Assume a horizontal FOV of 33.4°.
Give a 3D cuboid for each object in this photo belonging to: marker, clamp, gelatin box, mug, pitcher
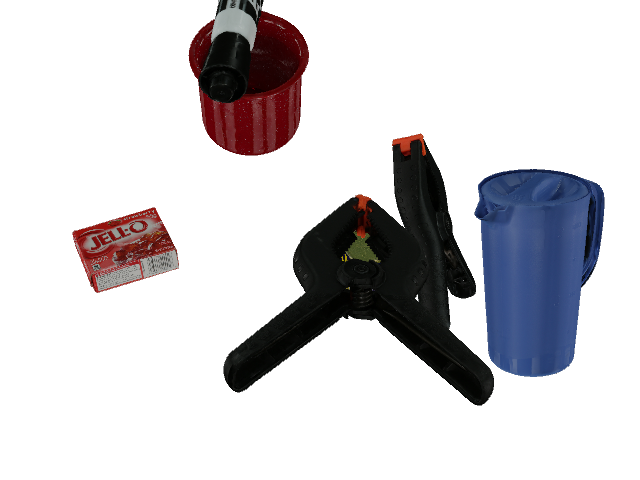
[{"bbox_3d":[-0.032,-0.099,0.438,0.020,0.121,0.020,3,-42,3],"label":"marker"},{"bbox_3d":[0.093,-0.003,0.921,0.039,0.171,0.120,-15,18,19],"label":"clamp"},{"bbox_3d":[-0.195,0.008,1.064,0.089,0.030,0.073,-17,42,-16],"label":"gelatin box"},{"bbox_3d":[-0.055,-0.132,0.864,0.093,0.117,0.081,5,-34,2],"label":"mug"},{"bbox_3d":[0.272,0.038,1.324,0.149,0.243,0.145,2,24,15],"label":"pitcher"},{"bbox_3d":[0.037,0.037,0.720,0.164,0.036,0.210,8,35,6],"label":"clamp"}]

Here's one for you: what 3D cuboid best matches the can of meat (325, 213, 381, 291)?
[{"bbox_3d":[0.045,0.026,1.224,0.057,0.084,0.102,-14,38,-18],"label":"can of meat"}]
